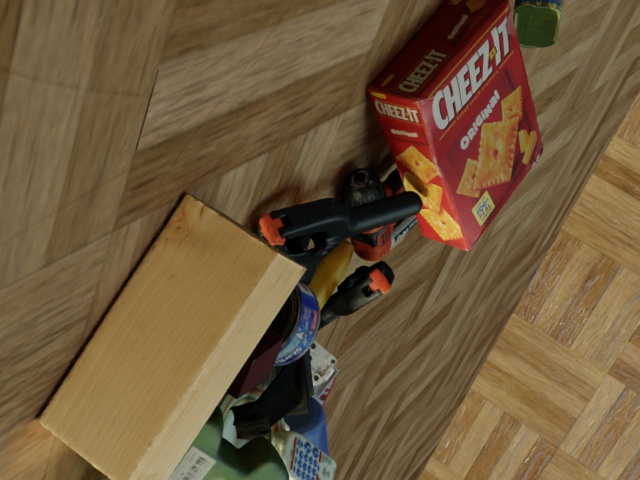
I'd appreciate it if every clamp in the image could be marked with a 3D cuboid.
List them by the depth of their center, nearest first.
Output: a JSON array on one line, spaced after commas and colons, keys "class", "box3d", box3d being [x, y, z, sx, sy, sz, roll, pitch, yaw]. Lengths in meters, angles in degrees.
[{"class": "clamp", "box3d": [-0.007, 0.001, 1.032, 0.165, 0.036, 0.209, -37, 162, 26]}, {"class": "clamp", "box3d": [0.031, 0.066, 1.203, 0.120, 0.039, 0.171, -45, -178, -12]}]

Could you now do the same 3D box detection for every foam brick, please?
[{"class": "foam brick", "box3d": [-0.082, 0.095, 0.965, 0.052, 0.078, 0.051, -32, 153, -54]}]

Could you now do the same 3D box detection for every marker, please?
[{"class": "marker", "box3d": [0.099, -0.009, 1.391, 0.120, 0.020, 0.020, -39, 156, -45]}]

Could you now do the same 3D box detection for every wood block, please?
[{"class": "wood block", "box3d": [-0.111, 0.079, 0.827, 0.206, 0.091, 0.090, -57, 164, 0]}]

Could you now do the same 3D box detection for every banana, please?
[{"class": "banana", "box3d": [-0.025, 0.083, 1.155, 0.197, 0.037, 0.070, -52, -175, -28]}]

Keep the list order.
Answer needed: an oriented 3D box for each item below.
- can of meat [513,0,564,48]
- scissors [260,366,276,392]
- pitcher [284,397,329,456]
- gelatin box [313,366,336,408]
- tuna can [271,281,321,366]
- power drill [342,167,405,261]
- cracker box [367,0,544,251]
[{"class": "can of meat", "box3d": [0.241, -0.271, 1.178, 0.102, 0.057, 0.084, 66, 31, -71]}, {"class": "scissors", "box3d": [-0.058, 0.129, 1.068, 0.096, 0.016, 0.201, 45, 59, -40]}, {"class": "pitcher", "box3d": [-0.055, 0.302, 1.272, 0.145, 0.149, 0.243, -115, -159, -63]}, {"class": "gelatin box", "box3d": [-0.030, 0.184, 1.293, 0.030, 0.073, 0.089, -102, -150, -58]}, {"class": "tuna can", "box3d": [-0.044, 0.074, 1.014, 0.033, 0.086, 0.086, 30, 93, -51]}, {"class": "power drill", "box3d": [0.090, -0.078, 1.173, 0.187, 0.057, 0.184, -50, 163, -14]}, {"class": "cracker box", "box3d": [0.148, -0.120, 1.093, 0.164, 0.072, 0.213, -50, 139, -24]}]
